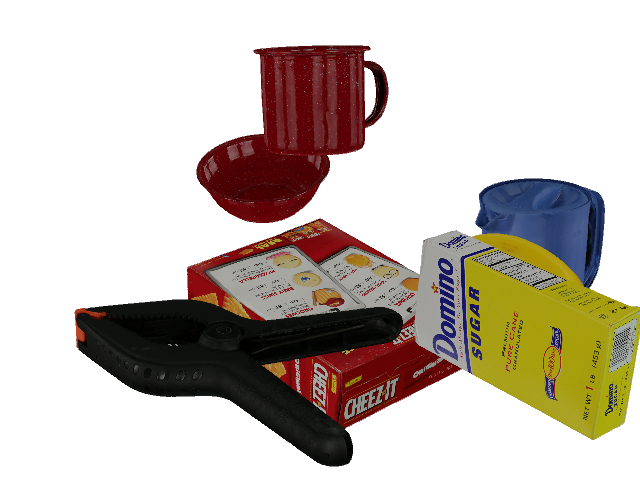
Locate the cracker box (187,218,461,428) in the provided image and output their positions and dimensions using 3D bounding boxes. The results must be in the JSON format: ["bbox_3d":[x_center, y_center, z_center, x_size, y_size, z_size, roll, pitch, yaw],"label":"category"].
[{"bbox_3d":[0.006,0.069,0.963,0.163,0.072,0.214,-21,36,-36],"label":"cracker box"}]

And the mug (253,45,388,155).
[{"bbox_3d":[0.004,-0.114,0.859,0.117,0.081,0.093,-10,15,-33],"label":"mug"}]

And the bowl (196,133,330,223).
[{"bbox_3d":[-0.068,-0.068,1.298,0.162,0.055,0.162,-2,34,1],"label":"bowl"}]

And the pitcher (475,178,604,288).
[{"bbox_3d":[0.275,0.049,1.331,0.149,0.243,0.145,2,22,15],"label":"pitcher"}]

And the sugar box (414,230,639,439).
[{"bbox_3d":[0.146,0.065,0.788,0.048,0.093,0.176,-17,29,-40],"label":"sugar box"}]

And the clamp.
[{"bbox_3d":[-0.053,0.069,0.680,0.210,0.036,0.164,12,25,18],"label":"clamp"}]

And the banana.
[{"bbox_3d":[0.207,0.035,1.052,0.069,0.037,0.198,-33,36,-19],"label":"banana"}]
